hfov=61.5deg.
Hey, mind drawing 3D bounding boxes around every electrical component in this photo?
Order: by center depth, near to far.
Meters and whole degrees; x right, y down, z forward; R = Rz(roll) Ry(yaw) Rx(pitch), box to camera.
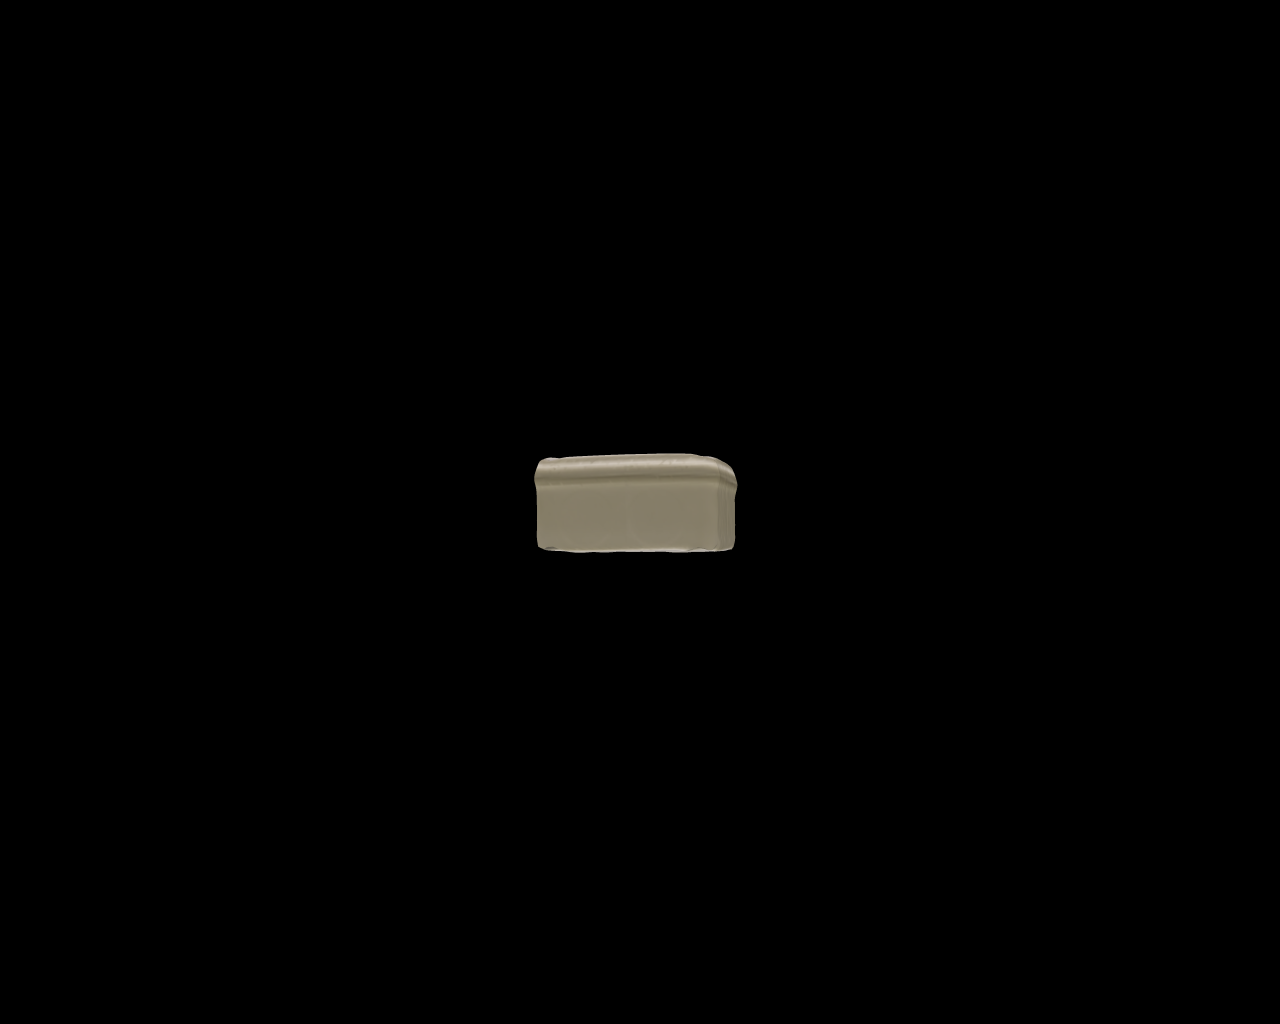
[{"bbox_3d":[0.001,-0.003,0.650,0.109,0.056,0.109,0,-2,11],"label":"electrical component"}]
